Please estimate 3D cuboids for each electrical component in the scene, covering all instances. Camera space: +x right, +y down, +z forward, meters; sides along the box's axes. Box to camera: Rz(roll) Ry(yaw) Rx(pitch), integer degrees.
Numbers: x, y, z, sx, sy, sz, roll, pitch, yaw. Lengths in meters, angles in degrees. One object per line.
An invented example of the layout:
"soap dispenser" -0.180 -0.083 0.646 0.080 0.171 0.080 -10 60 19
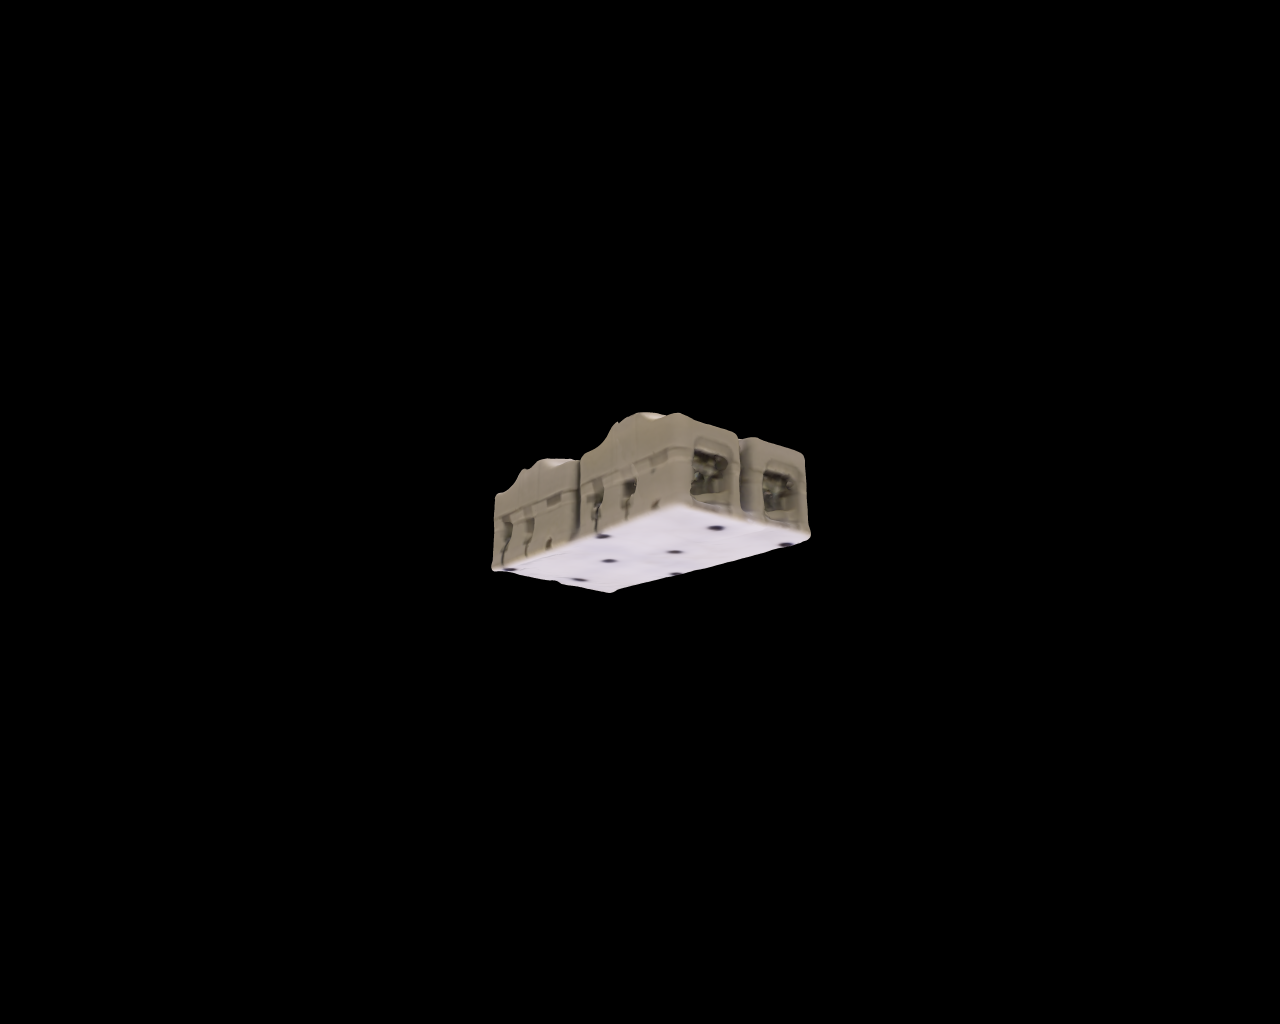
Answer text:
"electrical component" 0.001 -0.003 0.650 0.105 0.060 0.186 14 -22 -38
